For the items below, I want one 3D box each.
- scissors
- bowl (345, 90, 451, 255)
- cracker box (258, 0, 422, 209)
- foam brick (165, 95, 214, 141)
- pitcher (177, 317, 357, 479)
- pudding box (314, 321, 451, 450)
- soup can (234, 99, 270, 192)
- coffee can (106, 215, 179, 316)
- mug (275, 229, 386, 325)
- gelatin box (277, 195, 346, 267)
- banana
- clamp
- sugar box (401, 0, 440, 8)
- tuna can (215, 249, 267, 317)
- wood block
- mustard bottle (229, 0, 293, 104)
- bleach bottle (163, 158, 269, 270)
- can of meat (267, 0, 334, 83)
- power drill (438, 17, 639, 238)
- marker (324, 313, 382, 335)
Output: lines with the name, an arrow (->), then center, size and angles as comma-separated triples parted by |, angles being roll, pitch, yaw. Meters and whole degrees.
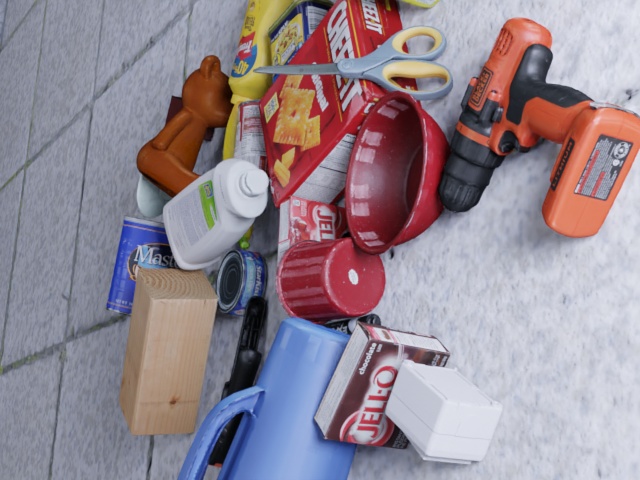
scissors -> 0.041, -0.188, 1.081 | 0.016, 0.202, 0.096 | 76, -149, -60
bowl -> 0.084, -0.062, 1.044 | 0.162, 0.055, 0.162 | -32, 54, 58
cracker box -> 0.014, -0.151, 1.193 | 0.214, 0.072, 0.164 | -47, 42, 44
foam brick -> -0.194, -0.184, 1.602 | 0.078, 0.052, 0.051 | 27, 104, 60
pitcher -> -0.034, 0.202, 1.057 | 0.145, 0.149, 0.243 | 18, 87, 19
pudding box -> 0.057, 0.136, 0.989 | 0.039, 0.089, 0.113 | 48, 121, 57
soup can -> -0.074, -0.118, 1.344 | 0.069, 0.068, 0.102 | -17, 65, 58
coffee can -> -0.251, 0.042, 1.569 | 0.103, 0.102, 0.140 | 11, 89, 62
mug -> 0.020, 0.032, 1.111 | 0.082, 0.093, 0.117 | -11, 40, 54
gelatin box -> -0.008, 0.001, 1.174 | 0.030, 0.073, 0.089 | -25, 58, 56
banana -> -0.104, -0.080, 1.401 | 0.070, 0.037, 0.198 | -22, 70, 62
clamp -> -0.099, 0.179, 1.292 | 0.164, 0.036, 0.210 | -85, 10, -64
sugar box -> 0.083, -0.334, 1.113 | 0.048, 0.093, 0.176 | -33, 52, 53
tuna can -> -0.102, 0.055, 1.366 | 0.086, 0.033, 0.086 | -31, 54, 54
wood block -> -0.204, 0.149, 1.421 | 0.090, 0.090, 0.206 | -129, 46, -56
mustard bottle -> -0.080, -0.250, 1.415 | 0.096, 0.058, 0.192 | 29, 106, 62
bleach bottle -> -0.120, -0.034, 1.306 | 0.251, 0.068, 0.102 | -24, 83, 62
can of meat -> -0.021, -0.234, 1.303 | 0.102, 0.057, 0.084 | -36, 52, 52
power drill -> 0.174, -0.076, 0.891 | 0.188, 0.057, 0.184 | 52, 128, 54
marker -> 0.027, 0.093, 1.133 | 0.121, 0.020, 0.020 | -18, 64, 58
